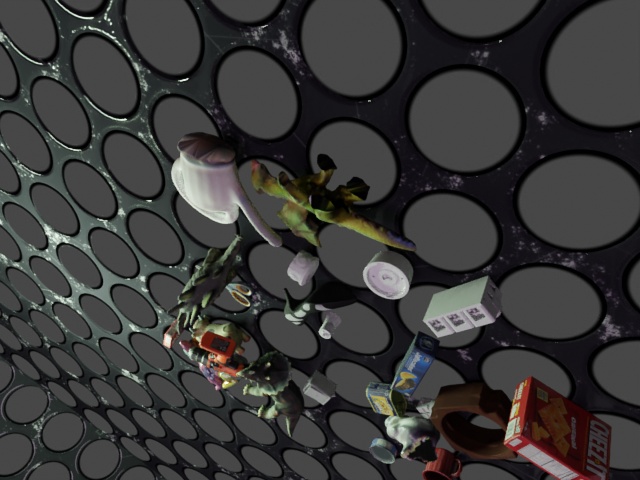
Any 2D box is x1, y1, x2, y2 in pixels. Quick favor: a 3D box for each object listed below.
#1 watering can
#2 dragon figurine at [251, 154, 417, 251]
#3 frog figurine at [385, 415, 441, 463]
[{"bbox_3d":[-0.226,-0.125,1.211,0.350,0.106,0.219,25,135,25],"label":"watering can"},{"bbox_3d":[0.004,-0.058,1.162,0.411,0.124,0.238,38,153,2],"label":"dragon figurine"},{"bbox_3d":[0.258,0.534,1.458,0.137,0.162,0.120,-3,114,-16],"label":"frog figurine"}]
